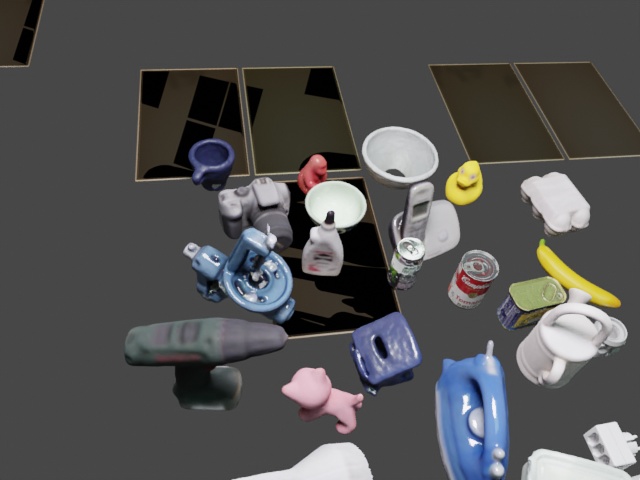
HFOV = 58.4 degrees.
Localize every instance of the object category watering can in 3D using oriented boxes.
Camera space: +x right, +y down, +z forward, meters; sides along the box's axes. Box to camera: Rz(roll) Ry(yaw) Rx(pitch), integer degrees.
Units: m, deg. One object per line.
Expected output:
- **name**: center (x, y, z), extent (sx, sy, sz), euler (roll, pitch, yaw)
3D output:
- **watering can**: center (0.410, 0.157, 0.958), extent (0.101, 0.194, 0.173), euler (7, 52, -1)

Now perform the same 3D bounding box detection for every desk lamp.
- **desk lamp**: center (-0.044, 0.351, 0.742), extent (0.203, 0.213, 0.118), euler (-6, 54, -11)

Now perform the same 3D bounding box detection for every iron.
- **iron**: center (0.251, 0.288, 0.872), extent (0.118, 0.141, 0.258), euler (6, 52, -2)

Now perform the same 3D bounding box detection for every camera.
- **camera**: center (-0.115, -0.045, 1.108), extent (0.143, 0.101, 0.136), euler (-13, 55, -16)

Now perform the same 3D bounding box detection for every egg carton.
- **egg carton**: center (0.504, -0.078, 1.228), extent (0.107, 0.069, 0.150), euler (-13, 55, -16)

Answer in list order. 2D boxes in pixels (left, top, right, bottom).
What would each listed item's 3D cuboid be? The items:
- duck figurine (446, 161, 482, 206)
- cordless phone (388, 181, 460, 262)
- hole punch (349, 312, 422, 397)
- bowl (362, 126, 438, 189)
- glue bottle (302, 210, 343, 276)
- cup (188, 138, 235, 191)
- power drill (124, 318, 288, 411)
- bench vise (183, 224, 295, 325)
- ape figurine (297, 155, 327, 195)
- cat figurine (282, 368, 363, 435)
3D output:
- **duck figurine**: center (0.320, -0.135, 1.239), extent (0.077, 0.086, 0.105), euler (32, 56, 17)
- **cordless phone**: center (0.211, -0.047, 1.095), extent (0.148, 0.185, 0.094), euler (-21, 58, -21)
- **hole punch**: center (0.108, 0.190, 0.962), extent (0.101, 0.091, 0.108), euler (-12, 55, -15)
- **bowl**: center (0.169, -0.166, 1.252), extent (0.167, 0.075, 0.167), euler (3, 52, -4)
- **glue bottle**: center (0.010, 0.004, 1.040), extent (0.078, 0.173, 0.037), euler (3, 52, -5)
- **cup**: center (-0.224, -0.136, 1.168), extent (0.091, 0.095, 0.118), euler (19, 53, 8)
- **power drill**: center (-0.166, 0.182, 0.860), extent (0.229, 0.208, 0.075), euler (2, 52, -5)
- **bench vise**: center (-0.139, 0.050, 0.957), extent (0.207, 0.220, 0.121), euler (8, 52, 0)
- **ape figurine**: center (-0.008, -0.139, 1.198), extent (0.076, 0.092, 0.078), euler (25, 54, 13)
- **cat figurine**: center (0.006, 0.241, 0.893), extent (0.127, 0.118, 0.067), euler (14, 52, 4)
